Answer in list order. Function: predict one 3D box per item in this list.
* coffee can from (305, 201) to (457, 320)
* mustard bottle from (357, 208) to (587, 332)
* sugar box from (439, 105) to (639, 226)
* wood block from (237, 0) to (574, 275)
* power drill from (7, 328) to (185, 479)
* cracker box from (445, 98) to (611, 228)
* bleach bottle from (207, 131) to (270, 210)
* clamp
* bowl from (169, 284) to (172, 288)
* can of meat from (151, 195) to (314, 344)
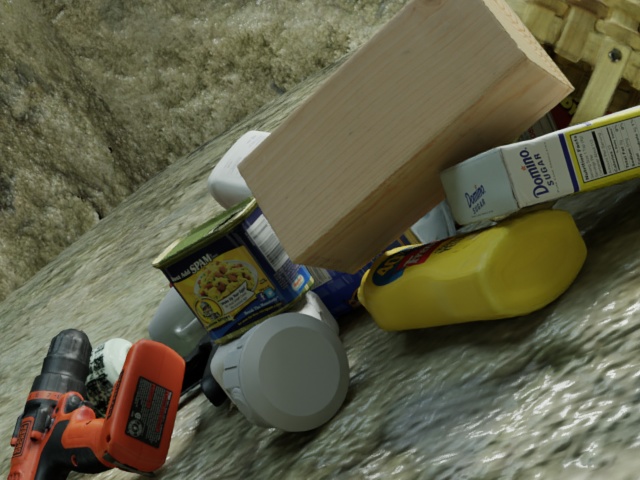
[{"bbox_3d":[0.029,0.002,0.888,0.140,0.103,0.102,-30,13,27],"label":"coffee can"},{"bbox_3d":[0.085,0.027,0.737,0.096,0.058,0.192,-32,8,-32],"label":"mustard bottle"},{"bbox_3d":[0.176,-0.054,0.690,0.176,0.048,0.093,-19,0,-17],"label":"sugar box"},{"bbox_3d":[0.055,-0.076,0.733,0.206,0.091,0.090,-41,-26,22],"label":"wood block"},{"bbox_3d":[-0.195,0.144,0.919,0.188,0.057,0.184,-24,48,42],"label":"power drill"},{"bbox_3d":[0.135,-0.123,0.938,0.214,0.164,0.072,-35,14,4],"label":"cracker box"},{"bbox_3d":[-0.028,-0.063,1.166,0.102,0.068,0.251,-53,30,-12],"label":"bleach bottle"},{"bbox_3d":[-0.087,0.103,0.971,0.165,0.036,0.209,-21,16,49],"label":"clamp"},{"bbox_3d":[-0.097,0.027,1.256,0.162,0.055,0.162,-34,12,8],"label":"bowl"},{"bbox_3d":[-0.067,0.025,0.837,0.102,0.084,0.057,-28,14,33],"label":"can of meat"}]
